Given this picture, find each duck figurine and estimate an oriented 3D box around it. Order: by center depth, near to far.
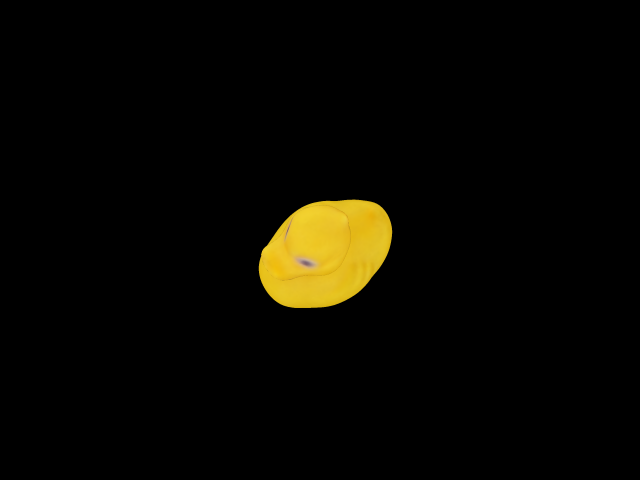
[{"bbox_3d":[0.004,0.001,0.400,0.104,0.086,0.077,-27,76,-7],"label":"duck figurine"}]
